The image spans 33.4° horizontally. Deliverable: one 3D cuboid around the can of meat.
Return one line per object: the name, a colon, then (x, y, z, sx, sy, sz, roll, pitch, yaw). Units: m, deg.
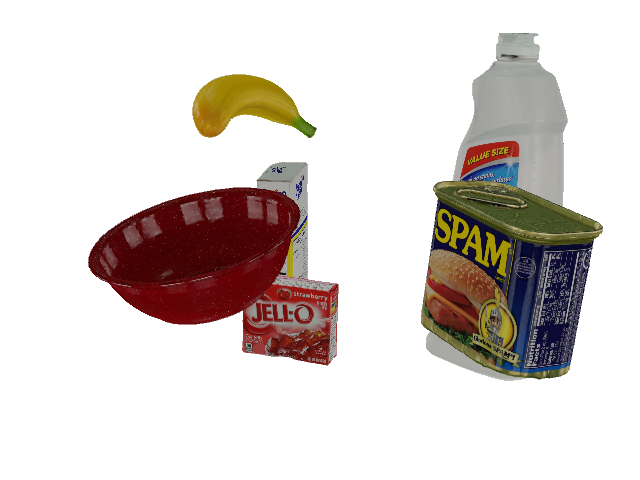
can of meat: (0.101, 0.020, 0.593, 0.057, 0.084, 0.102, -3, 20, -28)

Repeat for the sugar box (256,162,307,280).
sugar box: (-0.043, 0.007, 1.197, 0.048, 0.176, 0.093, 1, 16, 11)

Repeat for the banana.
banana: (-0.068, -0.122, 0.960, 0.070, 0.037, 0.197, 38, 21, 18)

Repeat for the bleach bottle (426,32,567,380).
bleach bottle: (0.135, -0.028, 0.802, 0.067, 0.251, 0.103, -8, 15, -36)

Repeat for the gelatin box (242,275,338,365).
gelatin box: (-0.029, 0.073, 0.998, 0.089, 0.073, 0.030, 7, 17, 18)

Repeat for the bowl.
bowl: (-0.089, 0.017, 0.805, 0.162, 0.055, 0.162, -11, 25, 5)
